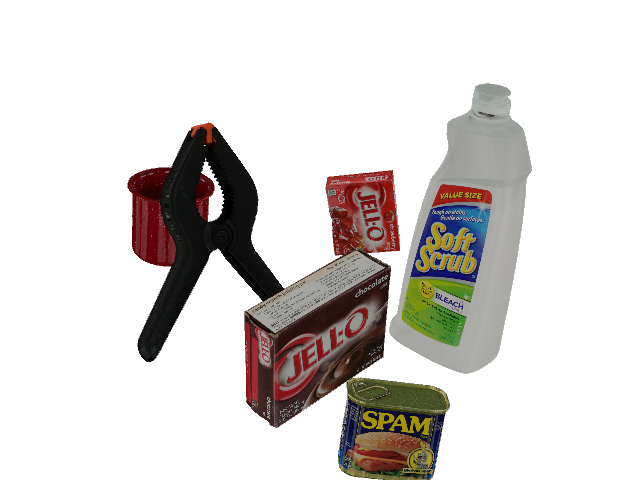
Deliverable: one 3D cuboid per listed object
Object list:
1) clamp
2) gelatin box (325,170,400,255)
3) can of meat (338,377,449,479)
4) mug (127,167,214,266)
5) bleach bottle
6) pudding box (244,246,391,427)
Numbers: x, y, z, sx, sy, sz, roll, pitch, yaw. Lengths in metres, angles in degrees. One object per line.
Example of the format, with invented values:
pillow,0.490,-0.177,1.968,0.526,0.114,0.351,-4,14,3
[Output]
clamp,-0.088,0.001,0.966,0.164,0.210,0.036,0,0,-33
gelatin box,0.047,-0.029,1.163,0.073,0.089,0.030,-4,29,7
can of meat,0.071,0.190,1.062,0.102,0.084,0.057,7,17,-4
mug,-0.168,-0.030,1.168,0.093,0.081,0.117,-8,31,-25
bleach bottle,0.122,-0.014,0.914,0.103,0.251,0.067,27,36,35
pudding box,-0.002,0.068,0.760,0.113,0.090,0.039,-31,49,-34
